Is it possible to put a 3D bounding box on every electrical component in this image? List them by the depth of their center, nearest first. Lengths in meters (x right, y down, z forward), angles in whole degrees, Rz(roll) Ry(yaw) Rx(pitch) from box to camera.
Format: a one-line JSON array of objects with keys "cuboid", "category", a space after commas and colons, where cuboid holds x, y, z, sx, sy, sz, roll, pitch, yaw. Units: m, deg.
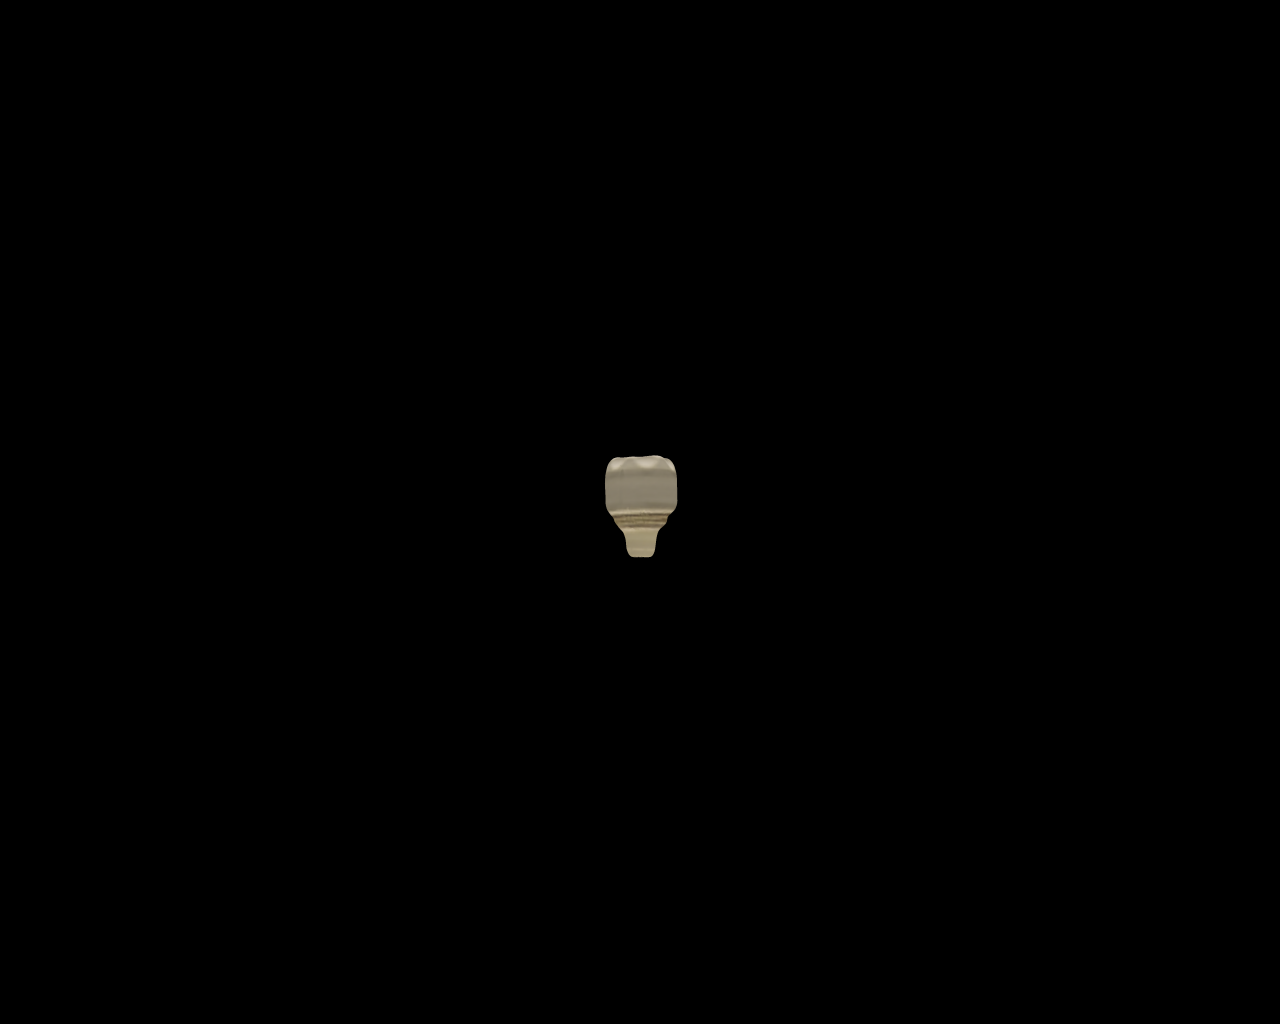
[{"cuboid": [0.001, -0.003, 0.650, 0.043, 0.062, 0.043, 0, -3, 0], "category": "electrical component"}]
